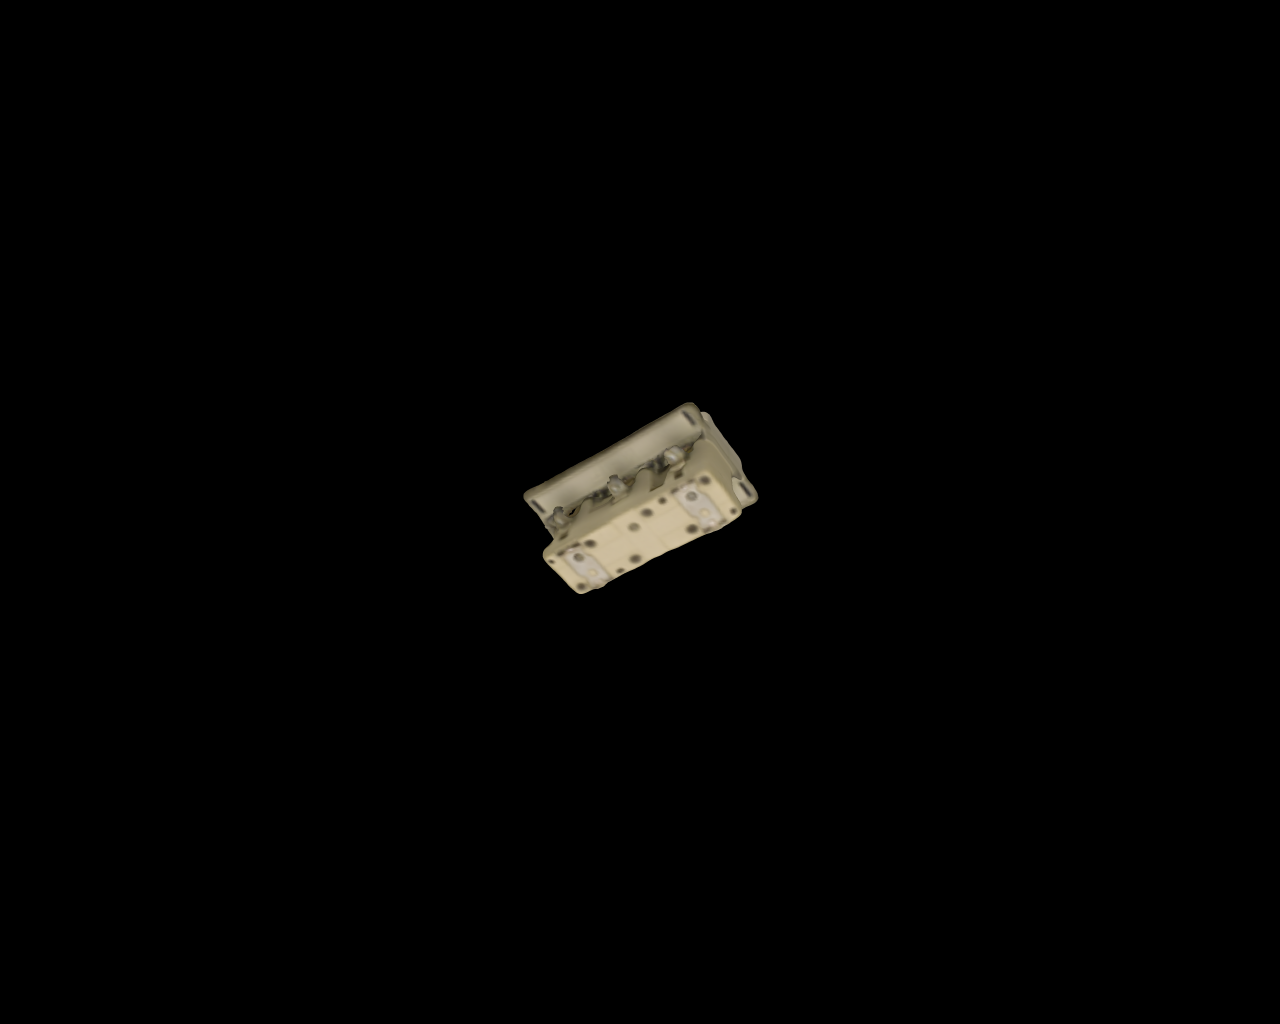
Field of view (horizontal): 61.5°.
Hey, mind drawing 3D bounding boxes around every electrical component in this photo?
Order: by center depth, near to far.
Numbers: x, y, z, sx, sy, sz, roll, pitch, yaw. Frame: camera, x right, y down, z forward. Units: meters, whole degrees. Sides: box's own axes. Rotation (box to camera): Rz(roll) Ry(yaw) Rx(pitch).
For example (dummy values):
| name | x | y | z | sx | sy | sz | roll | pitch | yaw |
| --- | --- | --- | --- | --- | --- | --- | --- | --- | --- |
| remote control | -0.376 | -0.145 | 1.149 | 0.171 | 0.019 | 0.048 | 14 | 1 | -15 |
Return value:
| name | x | y | z | sx | sy | sz | roll | pitch | yaw |
| --- | --- | --- | --- | --- | --- | --- | --- | --- | --- |
| electrical component | 0.001 | -0.003 | 0.650 | 0.121 | 0.078 | 0.063 | -27 | 33 | 19 |
